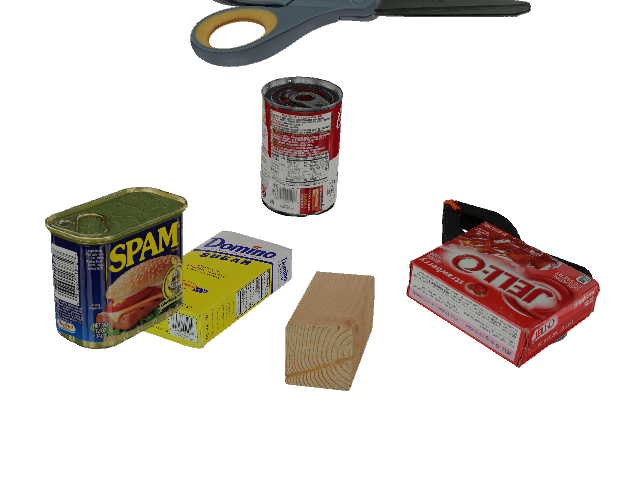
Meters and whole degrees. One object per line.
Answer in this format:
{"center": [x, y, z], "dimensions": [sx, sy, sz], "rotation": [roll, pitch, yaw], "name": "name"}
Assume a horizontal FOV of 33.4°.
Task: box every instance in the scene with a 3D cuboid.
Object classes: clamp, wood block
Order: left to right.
{"center": [0.016, 0.122, 1.488], "dimensions": [0.091, 0.090, 0.206], "rotation": [5, 19, 9], "name": "wood block"}
{"center": [0.187, 0.014, 1.069], "dimensions": [0.120, 0.039, 0.171], "rotation": [-10, 45, -22], "name": "clamp"}

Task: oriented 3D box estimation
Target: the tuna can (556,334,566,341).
{"center": [0.156, 0.052, 0.854], "dimensions": [0.086, 0.034, 0.086], "rotation": [2, 19, -1], "name": "tuna can"}

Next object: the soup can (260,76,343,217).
{"center": [-0.017, -0.079, 0.907], "dimensions": [0.068, 0.102, 0.068], "rotation": [2, 30, -1], "name": "soup can"}

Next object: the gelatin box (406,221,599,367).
{"center": [0.108, 0.029, 0.638], "dimensions": [0.073, 0.030, 0.089], "rotation": [-26, 44, -37], "name": "gelatin box"}

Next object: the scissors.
{"center": [0.009, -0.125, 0.617], "dimensions": [0.202, 0.096, 0.016], "rotation": [19, -28, 25], "name": "scissors"}

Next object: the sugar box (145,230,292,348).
{"center": [-0.112, 0.046, 1.113], "dimensions": [0.093, 0.048, 0.176], "rotation": [15, 31, 25], "name": "sugar box"}

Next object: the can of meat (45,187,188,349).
{"center": [-0.140, 0.018, 0.746], "dimensions": [0.058, 0.084, 0.101], "rotation": [17, 26, 30], "name": "can of meat"}
